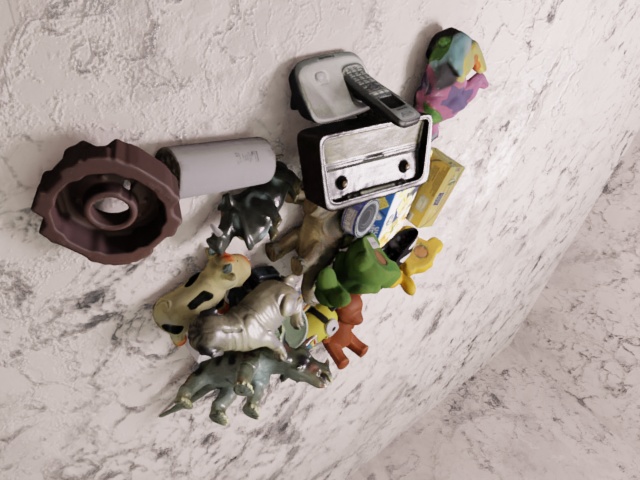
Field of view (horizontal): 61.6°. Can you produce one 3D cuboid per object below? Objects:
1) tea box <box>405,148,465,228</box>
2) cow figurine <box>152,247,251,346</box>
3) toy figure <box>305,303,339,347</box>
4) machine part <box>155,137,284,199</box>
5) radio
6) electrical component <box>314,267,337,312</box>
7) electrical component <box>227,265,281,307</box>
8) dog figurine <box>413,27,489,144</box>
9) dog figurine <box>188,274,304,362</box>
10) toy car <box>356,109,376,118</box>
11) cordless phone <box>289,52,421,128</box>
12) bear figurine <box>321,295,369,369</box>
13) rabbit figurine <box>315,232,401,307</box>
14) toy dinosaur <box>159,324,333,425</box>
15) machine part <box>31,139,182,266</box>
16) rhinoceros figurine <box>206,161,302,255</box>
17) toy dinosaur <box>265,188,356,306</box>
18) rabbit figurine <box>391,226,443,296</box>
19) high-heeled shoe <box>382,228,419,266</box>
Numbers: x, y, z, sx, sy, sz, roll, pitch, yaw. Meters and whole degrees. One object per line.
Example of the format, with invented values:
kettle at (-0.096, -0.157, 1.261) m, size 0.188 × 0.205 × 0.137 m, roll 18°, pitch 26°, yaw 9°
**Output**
tea box at (0.253, -0.123, 1.271) m, size 0.068 × 0.098 × 0.169 m, roll -6°, pitch 132°, yaw -47°
cow figurine at (-0.209, 0.089, 0.955) m, size 0.195 × 0.086 × 0.127 m, roll -36°, pitch 154°, yaw -17°
toy figure at (-0.035, 0.228, 1.328) m, size 0.180 × 0.089 × 0.082 m, roll -31°, pitch 176°, yaw -9°
machine part at (-0.153, -0.109, 0.800) m, size 0.243 × 0.079 × 0.079 m, roll -15°, pitch 137°, yaw -40°
radio at (0.080, -0.136, 0.902) m, size 0.229 × 0.073 × 0.131 m, roll -17°, pitch 118°, yaw -26°
electrical component at (0.027, 0.105, 1.270) m, size 0.048 × 0.075 × 0.119 m, roll -31°, pitch 150°, yaw -27°
electrical component at (-0.130, 0.117, 1.104) m, size 0.115 × 0.058 × 0.134 m, roll -7°, pitch 130°, yaw -50°
dog figurine at (0.216, -0.275, 1.046) m, size 0.219 × 0.109 × 0.191 m, roll -46°, pitch 150°, yaw 2°
dog figurine at (-0.129, 0.126, 0.945) m, size 0.190 × 0.121 × 0.172 m, roll 26°, pitch 73°, yaw -52°
toy car at (0.103, -0.181, 0.994) m, size 0.089 × 0.053 × 0.201 m, roll -50°, pitch 142°, yaw -53°
cordless phone at (0.052, -0.211, 0.833) m, size 0.146 × 0.184 × 0.088 m, roll -24°, pitch 143°, yaw -34°
bear figurine at (0.079, 0.226, 1.424) m, size 0.120 × 0.132 × 0.195 m, roll -20°, pitch 146°, yaw -42°
rabbit figurine at (0.057, 0.085, 1.073) m, size 0.170 × 0.121 × 0.159 m, roll -41°, pitch 174°, yaw 23°
toy dinosaur at (-0.175, 0.273, 1.128) m, size 0.131 × 0.405 × 0.192 m, roll 59°, pitch 35°, yaw -26°
machine part at (-0.268, -0.047, 0.689) m, size 0.179 × 0.056 × 0.179 m, roll -9°, pitch 137°, yaw -9°
rhinoceros figurine at (-0.110, -0.052, 0.892) m, size 0.190 × 0.112 × 0.073 m, roll -54°, pitch 180°, yaw -14°
toy dinosaur at (-0.002, -0.003, 1.086) m, size 0.198 × 0.105 × 0.470 m, roll -24°, pitch 146°, yaw -39°
rabbit figurine at (0.238, 0.064, 1.430) m, size 0.173 × 0.122 × 0.162 m, roll 127°, pitch -20°, yaw -71°
high-heeled shoe at (0.142, 0.038, 1.225) m, size 0.145 × 0.086 × 0.248 m, roll -48°, pitch 166°, yaw 26°
